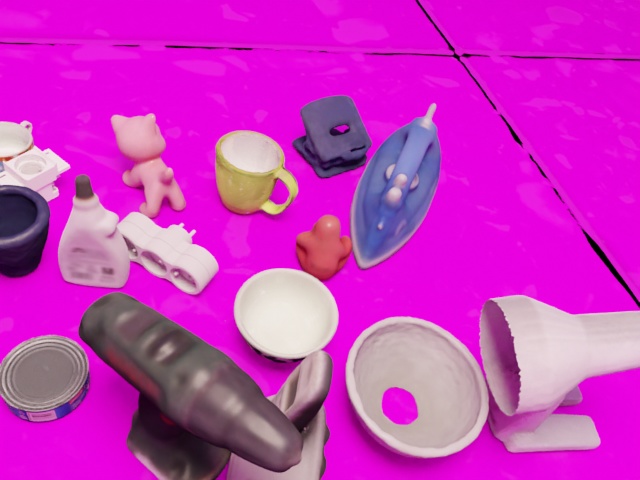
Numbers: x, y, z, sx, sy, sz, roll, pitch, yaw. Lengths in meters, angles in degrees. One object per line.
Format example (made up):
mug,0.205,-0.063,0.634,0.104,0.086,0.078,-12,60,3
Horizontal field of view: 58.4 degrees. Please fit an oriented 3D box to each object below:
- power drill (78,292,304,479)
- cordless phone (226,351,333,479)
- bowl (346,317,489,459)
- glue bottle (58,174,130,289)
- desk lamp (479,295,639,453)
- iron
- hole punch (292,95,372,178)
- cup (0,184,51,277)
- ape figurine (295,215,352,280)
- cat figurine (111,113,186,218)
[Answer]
power drill,-0.121,0.154,0.521,0.229,0.208,0.076,36,51,14
cordless phone,-0.032,0.194,0.530,0.094,0.185,0.147,11,49,-7
bowl,0.102,0.177,0.657,0.167,0.075,0.167,8,49,-9
glue bottle,-0.257,-0.009,0.643,0.078,0.173,0.037,9,49,-9
desk lamp,0.257,0.147,0.635,0.203,0.213,0.118,3,50,-14
iron,0.118,-0.086,0.838,0.118,0.141,0.258,23,48,4
hole punch,0.026,-0.167,0.913,0.109,0.091,0.101,-23,60,-31
cup,-0.368,-0.003,0.657,0.118,0.095,0.091,6,50,-11
ape figurine,0.007,0.003,0.764,0.078,0.092,0.076,19,48,0
cat figurine,-0.231,-0.113,0.774,0.067,0.118,0.127,-24,61,-31
